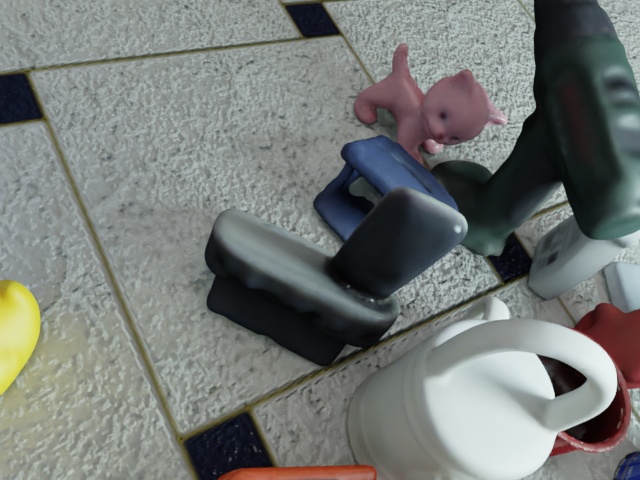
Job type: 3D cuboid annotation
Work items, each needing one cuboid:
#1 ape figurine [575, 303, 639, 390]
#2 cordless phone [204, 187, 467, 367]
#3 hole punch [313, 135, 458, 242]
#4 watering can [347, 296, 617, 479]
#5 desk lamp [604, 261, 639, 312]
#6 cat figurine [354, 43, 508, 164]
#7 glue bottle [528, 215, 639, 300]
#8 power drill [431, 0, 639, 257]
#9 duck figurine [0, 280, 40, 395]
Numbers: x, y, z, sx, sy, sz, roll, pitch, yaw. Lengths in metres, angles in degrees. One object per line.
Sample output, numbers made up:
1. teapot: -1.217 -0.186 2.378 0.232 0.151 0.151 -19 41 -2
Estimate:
1. ape figurine: 0.271 0.088 0.505 0.076 0.092 0.077 1 61 -22
2. cordless phone: 0.004 0.001 0.387 0.148 0.185 0.094 24 55 -8
3. hole punch: 0.064 -0.043 0.496 0.108 0.091 0.101 46 55 7
4. watering can: 0.098 0.108 0.358 0.101 0.194 0.173 9 59 -18
5. desk lamp: 0.372 0.072 0.483 0.118 0.213 0.203 9 58 -18
6. cat figurine: 0.109 -0.133 0.550 0.127 0.117 0.067 47 55 8
7. glue bottle: 0.255 -0.011 0.507 0.037 0.173 0.078 34 54 -1
8. power drill: 0.185 -0.088 0.501 0.076 0.208 0.229 -2 63 -24
9. duck figurine: -0.213 0.054 0.325 0.077 0.086 0.105 44 55 6
